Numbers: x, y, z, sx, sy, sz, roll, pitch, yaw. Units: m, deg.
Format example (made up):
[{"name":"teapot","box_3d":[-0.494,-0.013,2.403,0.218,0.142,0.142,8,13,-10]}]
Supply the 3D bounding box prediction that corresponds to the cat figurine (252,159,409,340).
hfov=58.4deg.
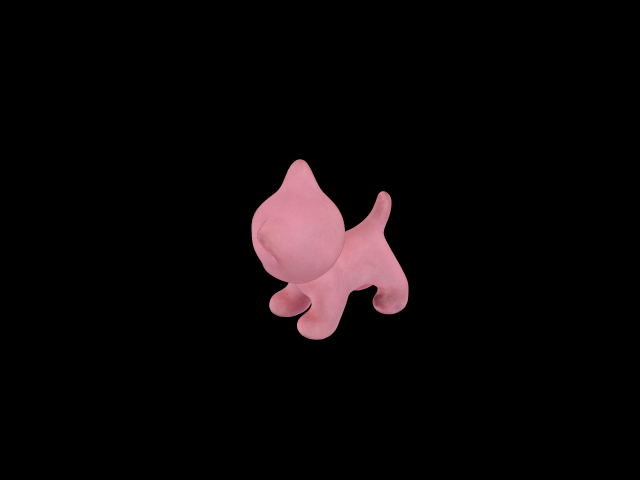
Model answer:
[{"name":"cat figurine","box_3d":[0.004,0.001,0.400,0.128,0.118,0.067,-17,29,-32]}]
